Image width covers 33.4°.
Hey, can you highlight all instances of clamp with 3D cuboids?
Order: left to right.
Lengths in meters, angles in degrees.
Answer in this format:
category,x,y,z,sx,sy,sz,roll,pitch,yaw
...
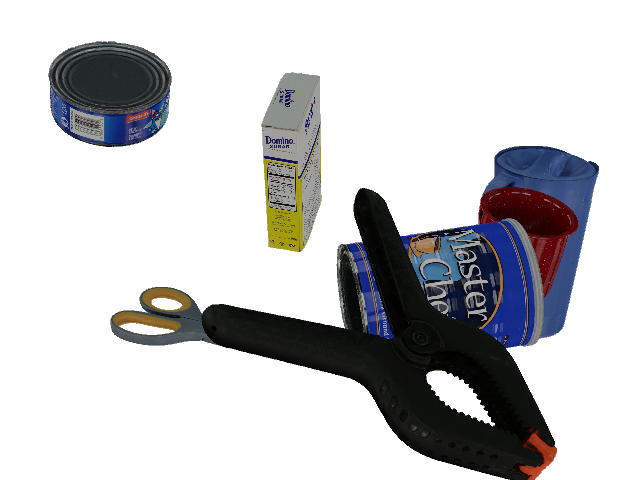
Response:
category,x,y,z,sx,sy,sz,roll,pitch,yaw
clamp,0.043,0.070,0.632,0.164,0.210,0.036,-31,-23,-36

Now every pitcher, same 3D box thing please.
category,x,y,z,sx,sy,sz,roll,pitch,yaw
pitcher,0.277,0.006,1.414,0.149,0.243,0.145,5,24,5

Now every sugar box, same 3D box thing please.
category,x,y,z,sx,sy,sz,roll,pitch,yaw
sugar box,-0.029,-0.081,1.131,0.048,0.176,0.093,8,46,11

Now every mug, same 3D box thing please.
category,x,y,z,sx,sy,sz,roll,pitch,yaw
mug,0.184,0.000,1.026,0.093,0.081,0.117,-6,35,-25

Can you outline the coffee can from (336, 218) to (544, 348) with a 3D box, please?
category,x,y,z,sx,sy,sz,roll,pitch,yaw
coffee can,0.091,0.043,0.841,0.140,0.103,0.103,-8,1,-7

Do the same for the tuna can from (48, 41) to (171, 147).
category,x,y,z,sx,sy,sz,roll,pitch,yaw
tuna can,-0.151,-0.105,0.767,0.086,0.034,0.086,6,43,-6

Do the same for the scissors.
category,x,y,z,sx,sy,sz,roll,pitch,yaw
scissors,-0.100,0.081,1.034,0.201,0.016,0.096,5,31,0
